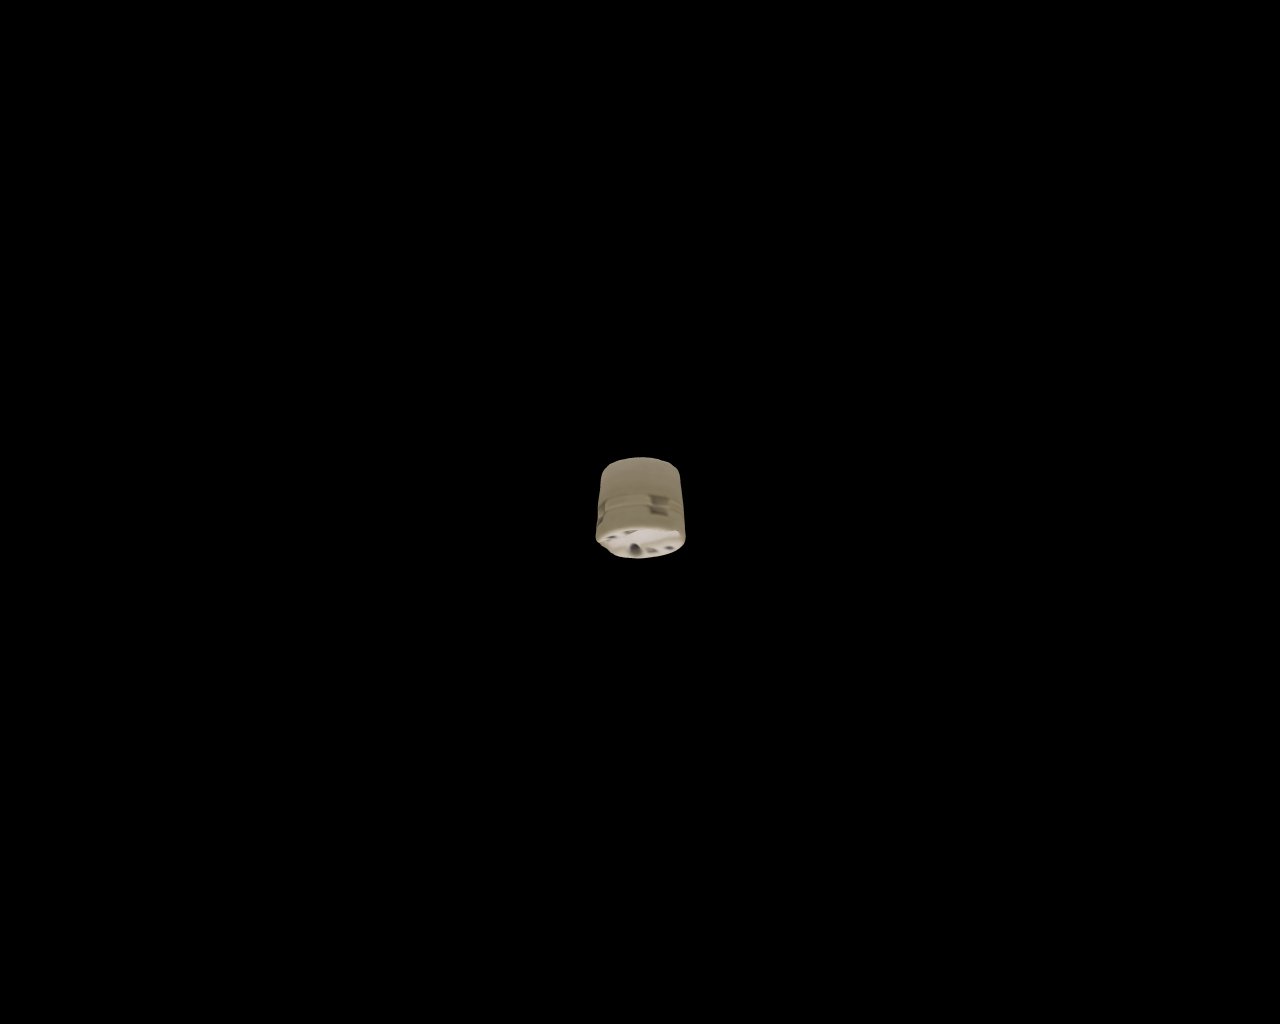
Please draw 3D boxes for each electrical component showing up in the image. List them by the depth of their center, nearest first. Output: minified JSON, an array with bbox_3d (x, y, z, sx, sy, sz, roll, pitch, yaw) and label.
[{"bbox_3d":[0.001,-0.003,0.650,0.055,0.047,0.055,0,-22,0],"label":"electrical component"}]
